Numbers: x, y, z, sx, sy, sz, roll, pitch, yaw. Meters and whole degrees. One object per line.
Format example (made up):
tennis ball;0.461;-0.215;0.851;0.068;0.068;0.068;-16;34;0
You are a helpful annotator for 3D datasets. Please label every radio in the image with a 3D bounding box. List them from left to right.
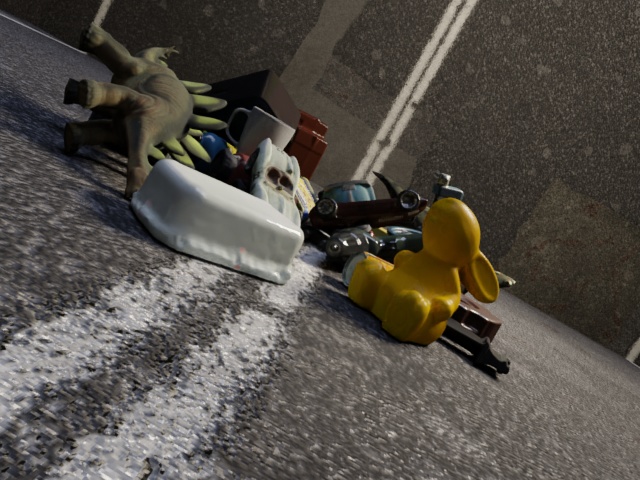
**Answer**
radio;-0.159;-0.242;1.052;0.230;0.073;0.131;-1;-32;33

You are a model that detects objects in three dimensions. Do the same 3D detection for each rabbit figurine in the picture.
rabbit figurine;0.145;0.038;0.650;0.162;0.173;0.122;20;7;-29

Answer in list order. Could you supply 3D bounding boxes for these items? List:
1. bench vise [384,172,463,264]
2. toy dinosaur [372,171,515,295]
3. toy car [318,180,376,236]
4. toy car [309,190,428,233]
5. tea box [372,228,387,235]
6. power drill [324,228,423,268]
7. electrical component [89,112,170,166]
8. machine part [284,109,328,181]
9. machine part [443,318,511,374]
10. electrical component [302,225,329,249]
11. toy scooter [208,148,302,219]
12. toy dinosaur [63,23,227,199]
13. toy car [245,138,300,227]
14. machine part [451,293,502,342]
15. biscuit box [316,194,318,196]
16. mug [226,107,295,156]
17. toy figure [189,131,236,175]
bench vise;0.218;-0.003;1.007;0.224;0.240;0.129;11;16;-14
toy dinosaur;0.244;-0.004;1.203;0.405;0.131;0.192;45;0;3
toy car;0.054;-0.035;1.034;0.109;0.161;0.103;-5;54;-4
toy car;0.082;-0.044;0.917;0.202;0.053;0.089;-4;-19;2
tea box;0.081;-0.021;1.180;0.170;0.068;0.098;32;8;10
power drill;0.120;0.012;0.841;0.207;0.086;0.232;-10;-5;7
electrical component;-0.278;-0.160;0.819;0.134;0.058;0.115;28;6;-7
machine part;-0.084;-0.186;1.157;0.087;0.201;0.202;23;10;-33
machine part;0.193;0.130;0.723;0.139;0.039;0.084;34;14;19
electrical component;-0.002;-0.003;0.934;0.063;0.021;0.094;31;7;9
toy scooter;-0.099;-0.077;0.860;0.135;0.075;0.184;22;16;-33
toy dinosaur;-0.233;-0.192;0.726;0.198;0.105;0.472;19;33;-33
toy car;-0.065;-0.063;0.739;0.073;0.056;0.202;32;34;-29
machine part;0.201;0.105;0.847;0.179;0.056;0.179;29;9;-5
biscuit box;-0.044;-0.087;1.179;0.059;0.062;0.203;27;8;-29
mug;-0.114;-0.172;0.935;0.109;0.107;0.081;26;9;-14
toy figure;-0.198;-0.153;0.967;0.089;0.082;0.180;34;8;18
